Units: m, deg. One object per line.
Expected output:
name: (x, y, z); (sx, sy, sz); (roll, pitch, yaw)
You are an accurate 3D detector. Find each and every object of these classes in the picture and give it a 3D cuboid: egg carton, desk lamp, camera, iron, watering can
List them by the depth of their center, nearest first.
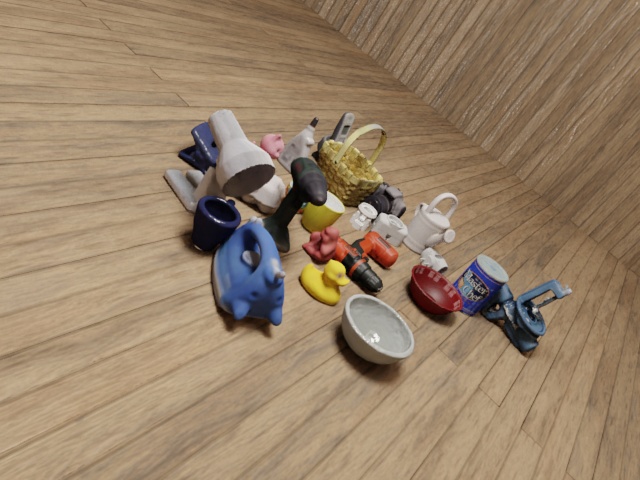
iron: (-0.128, 0.035, 1.090); (0.119, 0.141, 0.257); (14, 35, -34)
desk lamp: (-0.210, -0.151, 1.208); (0.118, 0.213, 0.203); (-6, 49, -51)
egg carton: (-0.157, -0.132, 1.390); (0.150, 0.069, 0.107); (32, 28, -7)
watering can: (0.333, -0.052, 1.668); (0.101, 0.194, 0.172); (-4, 47, -50)
camera: (0.175, -0.120, 1.700); (0.143, 0.100, 0.137); (46, 30, 20)

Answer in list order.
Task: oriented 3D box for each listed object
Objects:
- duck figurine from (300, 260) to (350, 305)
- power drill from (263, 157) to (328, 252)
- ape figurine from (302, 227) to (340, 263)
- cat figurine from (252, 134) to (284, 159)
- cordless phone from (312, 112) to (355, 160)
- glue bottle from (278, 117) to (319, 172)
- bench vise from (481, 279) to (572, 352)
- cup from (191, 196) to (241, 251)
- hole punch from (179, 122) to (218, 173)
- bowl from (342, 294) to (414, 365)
duck figurine: (0.016, 0.079, 1.238); (0.104, 0.086, 0.078); (37, 28, 4)
power drill: (-0.053, -0.080, 1.275); (0.076, 0.208, 0.229); (23, 31, -22)
ape figurine: (0.012, 0.005, 1.341); (0.076, 0.092, 0.077); (26, 30, -17)
cat figurine: (-0.147, -0.239, 1.512); (0.067, 0.117, 0.128); (48, 31, 23)
cordless phone: (0.073, -0.313, 1.793); (0.094, 0.185, 0.148); (45, 30, 18)
glue bottle: (-0.050, -0.271, 1.608); (0.078, 0.173, 0.037); (47, 30, 20)
bench vise: (0.551, 0.167, 1.545); (0.207, 0.219, 0.122); (42, 29, 11)
cup: (-0.213, -0.032, 1.149); (0.092, 0.095, 0.118); (34, 28, -2)
hole punch: (-0.266, -0.223, 1.387); (0.101, 0.091, 0.109); (36, 28, 1)
bowl: (0.105, 0.195, 1.171); (0.168, 0.074, 0.167); (27, 29, -16)
